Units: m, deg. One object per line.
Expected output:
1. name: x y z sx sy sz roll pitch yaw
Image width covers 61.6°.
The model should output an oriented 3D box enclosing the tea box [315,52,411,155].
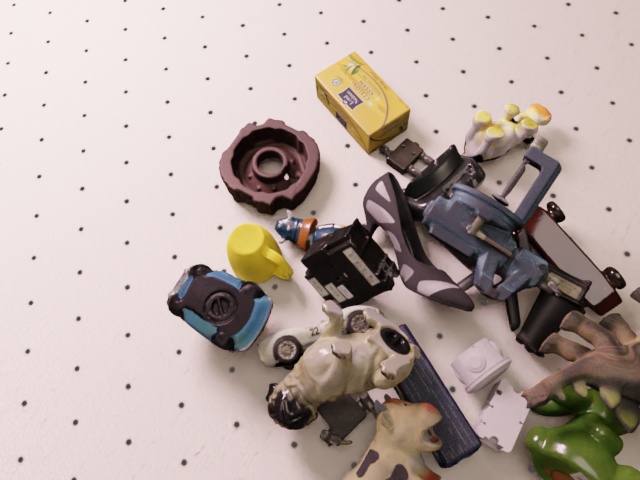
1. tea box: 0.077 -0.254 0.995 0.098 0.068 0.170 -35 70 -11

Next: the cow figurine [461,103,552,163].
1. cow figurine: 0.329 -0.184 0.945 0.167 0.098 0.068 -17 60 -24

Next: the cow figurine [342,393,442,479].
1. cow figurine: 0.096 0.298 0.727 0.127 0.085 0.195 40 102 20

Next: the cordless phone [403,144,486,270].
1. cordless phone: 0.238 -0.054 0.905 0.146 0.088 0.184 -41 82 -13

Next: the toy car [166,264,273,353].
1. toy car: -0.151 0.111 0.836 0.162 0.102 0.109 23 70 15

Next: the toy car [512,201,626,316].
1. toy car: 0.394 0.030 0.862 0.089 0.053 0.202 -38 70 5

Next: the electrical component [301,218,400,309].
1. electrical component: 0.039 0.043 0.834 0.114 0.134 0.058 52 42 -12

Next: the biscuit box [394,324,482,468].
1. biscuit box: 0.152 0.228 0.790 0.063 0.059 0.203 -28 68 -7

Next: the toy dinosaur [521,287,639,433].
1. toy dinosaur: 0.483 0.168 0.749 0.471 0.105 0.199 -13 53 -20

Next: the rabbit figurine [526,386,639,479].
1. rabbit figurine: 0.369 0.267 0.750 0.159 0.121 0.170 39 56 24

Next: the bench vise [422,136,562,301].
1. bench vise: 0.283 -0.036 0.792 0.224 0.128 0.240 34 92 20

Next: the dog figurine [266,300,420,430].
1. dog figurine: 0.031 0.198 0.761 0.172 0.190 0.121 23 29 -12

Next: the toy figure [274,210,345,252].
1. toy figure: -0.003 -0.002 0.900 0.155 0.057 0.064 19 64 16

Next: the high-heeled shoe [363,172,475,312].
1. high-heeled shoe: 0.161 -0.002 0.847 0.249 0.086 0.145 32 107 32

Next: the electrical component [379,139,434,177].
1. electrical component: 0.155 -0.153 0.971 0.094 0.021 0.063 38 74 18

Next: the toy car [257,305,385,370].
1. toy car: 0.003 0.148 0.826 0.202 0.073 0.056 -19 68 -4

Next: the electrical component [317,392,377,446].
1. electrical component: 0.038 0.255 0.794 0.102 0.045 0.078 -35 71 -11

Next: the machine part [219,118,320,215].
1. machine part: -0.087 -0.130 0.960 0.179 0.056 0.179 -1 67 2

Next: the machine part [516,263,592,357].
1. machine part: 0.347 0.108 0.818 0.084 0.039 0.139 28 86 20
